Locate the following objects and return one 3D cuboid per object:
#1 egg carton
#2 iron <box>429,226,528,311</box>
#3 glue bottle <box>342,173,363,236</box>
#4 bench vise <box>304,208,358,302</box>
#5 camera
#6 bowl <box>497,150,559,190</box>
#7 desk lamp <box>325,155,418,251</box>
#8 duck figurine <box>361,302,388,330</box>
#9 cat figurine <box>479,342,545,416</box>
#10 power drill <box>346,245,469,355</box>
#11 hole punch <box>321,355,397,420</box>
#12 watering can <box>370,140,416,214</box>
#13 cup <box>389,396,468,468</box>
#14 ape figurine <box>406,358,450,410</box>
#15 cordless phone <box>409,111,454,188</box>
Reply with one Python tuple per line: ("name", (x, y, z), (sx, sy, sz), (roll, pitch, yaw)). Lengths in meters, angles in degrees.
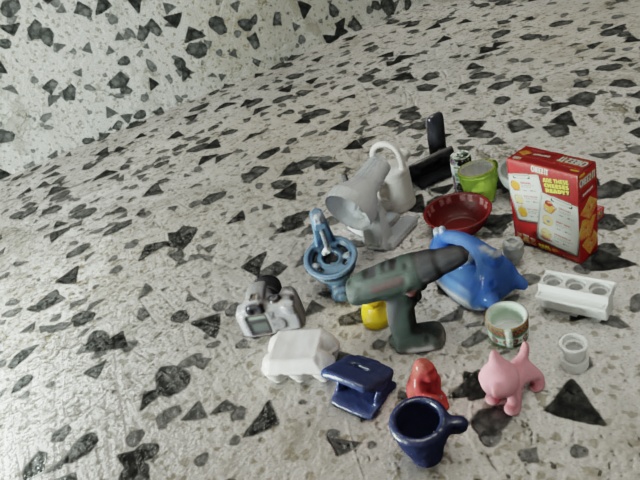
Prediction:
("egg carton", (-0.037, 0.227, 1.121), (0.150, 0.069, 0.107), (-7, 34, 18))
("iron", (0.294, 0.036, 1.178), (0.119, 0.142, 0.257), (-31, 35, -19))
("glue bottle", (0.080, -0.094, 1.447), (0.037, 0.173, 0.077), (-34, 36, -23))
("bench vise", (0.002, 0.010, 1.287), (0.122, 0.220, 0.206), (-29, 34, -16))
("camera", (-0.110, 0.130, 1.274), (0.143, 0.101, 0.137), (-11, 33, 11))
("bowl", (0.524, -0.152, 1.408), (0.167, 0.075, 0.167), (-13, 33, 9))
("desk lamp", (0.123, -0.080, 1.368), (0.117, 0.214, 0.204), (13, 44, 40))
("duck figurine", (0.117, 0.122, 1.187), (0.077, 0.086, 0.105), (2, 38, 29))
("cat figurine", (0.303, 0.217, 0.924), (0.128, 0.118, 0.067), (-36, 37, -26))
("power drill", (0.172, 0.111, 1.063), (0.229, 0.209, 0.075), (-11, 33, 12))
("hole punch", (0.069, 0.246, 1.022), (0.108, 0.091, 0.101), (11, 43, 37))
("watering can", (0.186, -0.177, 1.500), (0.100, 0.194, 0.173), (-7, 34, 18))
("cup", (0.172, 0.303, 0.881), (0.117, 0.095, 0.091), (-7, 34, 17))
("ape figurine", (0.180, 0.240, 0.974), (0.076, 0.092, 0.078), (4, 39, 31))
("cordless phone", (0.290, -0.250, 1.566), (0.148, 0.185, 0.093), (-28, 34, -15))
